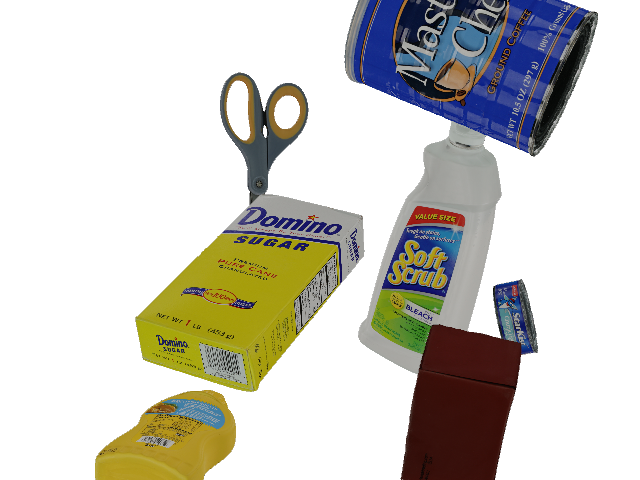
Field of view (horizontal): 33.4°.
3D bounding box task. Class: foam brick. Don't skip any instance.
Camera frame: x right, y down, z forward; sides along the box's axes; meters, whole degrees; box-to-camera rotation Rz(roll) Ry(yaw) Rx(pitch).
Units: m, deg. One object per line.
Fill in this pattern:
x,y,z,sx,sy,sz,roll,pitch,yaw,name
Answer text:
0.078,0.095,0.593,0.053,0.078,0.051,12,28,10,foam brick

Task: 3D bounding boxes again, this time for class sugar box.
-0.046,0.031,0.779,0.093,0.048,0.176,14,41,23,sugar box

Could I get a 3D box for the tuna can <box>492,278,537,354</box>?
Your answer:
0.223,0.089,1.221,0.034,0.086,0.086,-13,-3,15,tuna can

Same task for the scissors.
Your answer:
-0.044,-0.067,1.038,0.096,0.202,0.016,-15,7,-17,scissors

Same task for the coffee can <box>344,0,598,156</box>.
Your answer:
0.101,-0.131,0.725,0.140,0.103,0.102,25,7,16,coffee can

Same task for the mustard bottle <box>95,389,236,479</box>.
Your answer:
-0.136,0.194,1.045,0.096,0.058,0.191,7,17,15,mustard bottle

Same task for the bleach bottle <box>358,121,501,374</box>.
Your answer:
0.104,0.001,0.979,0.103,0.251,0.067,28,36,28,bleach bottle
